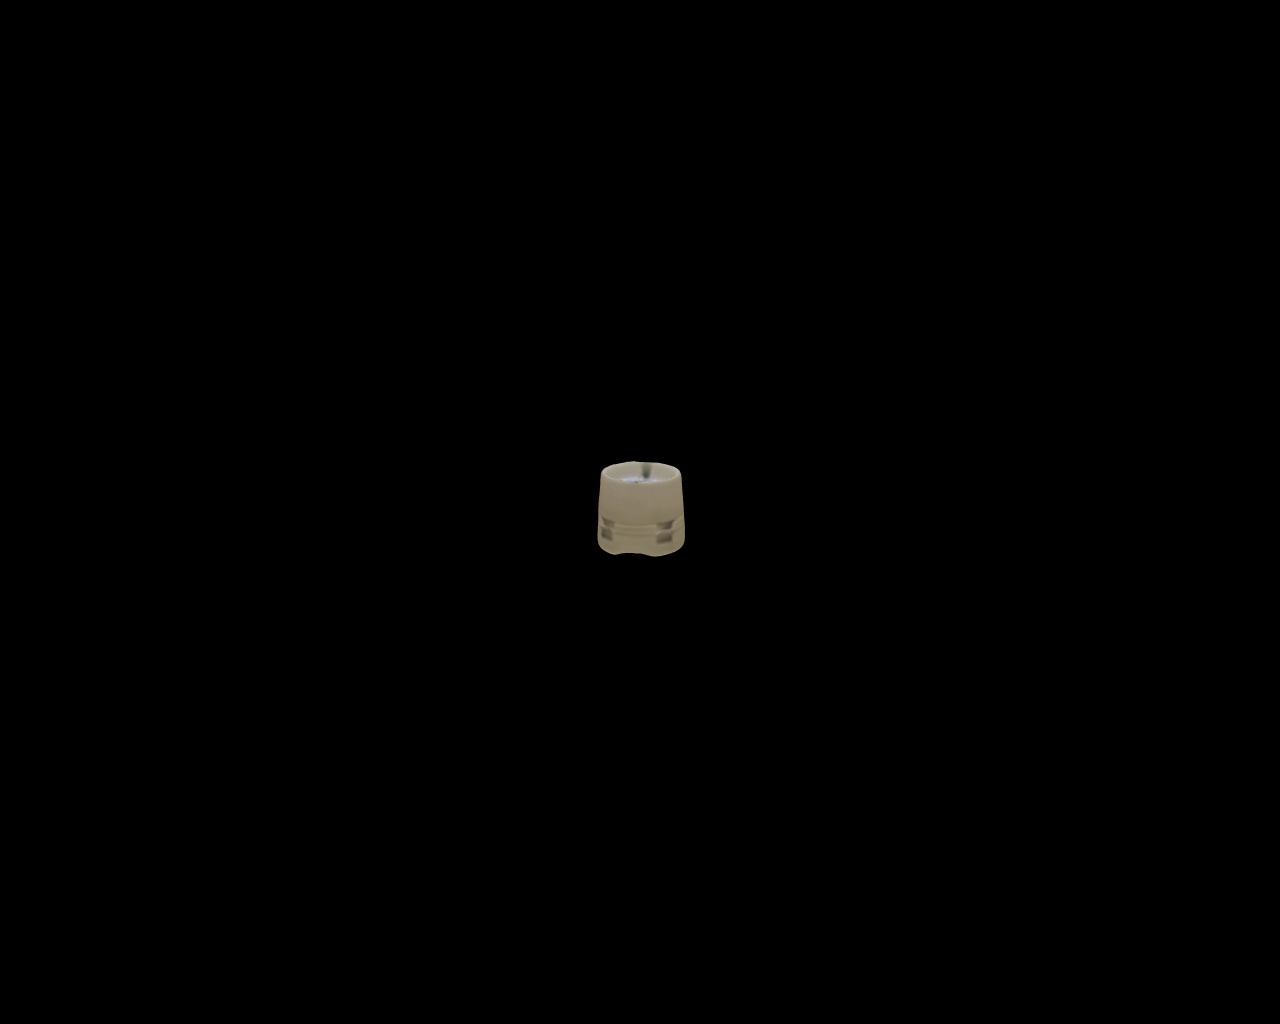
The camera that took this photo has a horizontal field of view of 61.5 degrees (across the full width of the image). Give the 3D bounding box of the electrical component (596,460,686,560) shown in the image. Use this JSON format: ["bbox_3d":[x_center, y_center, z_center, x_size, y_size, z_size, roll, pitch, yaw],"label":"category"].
[{"bbox_3d":[0.001,-0.003,0.650,0.055,0.047,0.055,0,18,0],"label":"electrical component"}]
